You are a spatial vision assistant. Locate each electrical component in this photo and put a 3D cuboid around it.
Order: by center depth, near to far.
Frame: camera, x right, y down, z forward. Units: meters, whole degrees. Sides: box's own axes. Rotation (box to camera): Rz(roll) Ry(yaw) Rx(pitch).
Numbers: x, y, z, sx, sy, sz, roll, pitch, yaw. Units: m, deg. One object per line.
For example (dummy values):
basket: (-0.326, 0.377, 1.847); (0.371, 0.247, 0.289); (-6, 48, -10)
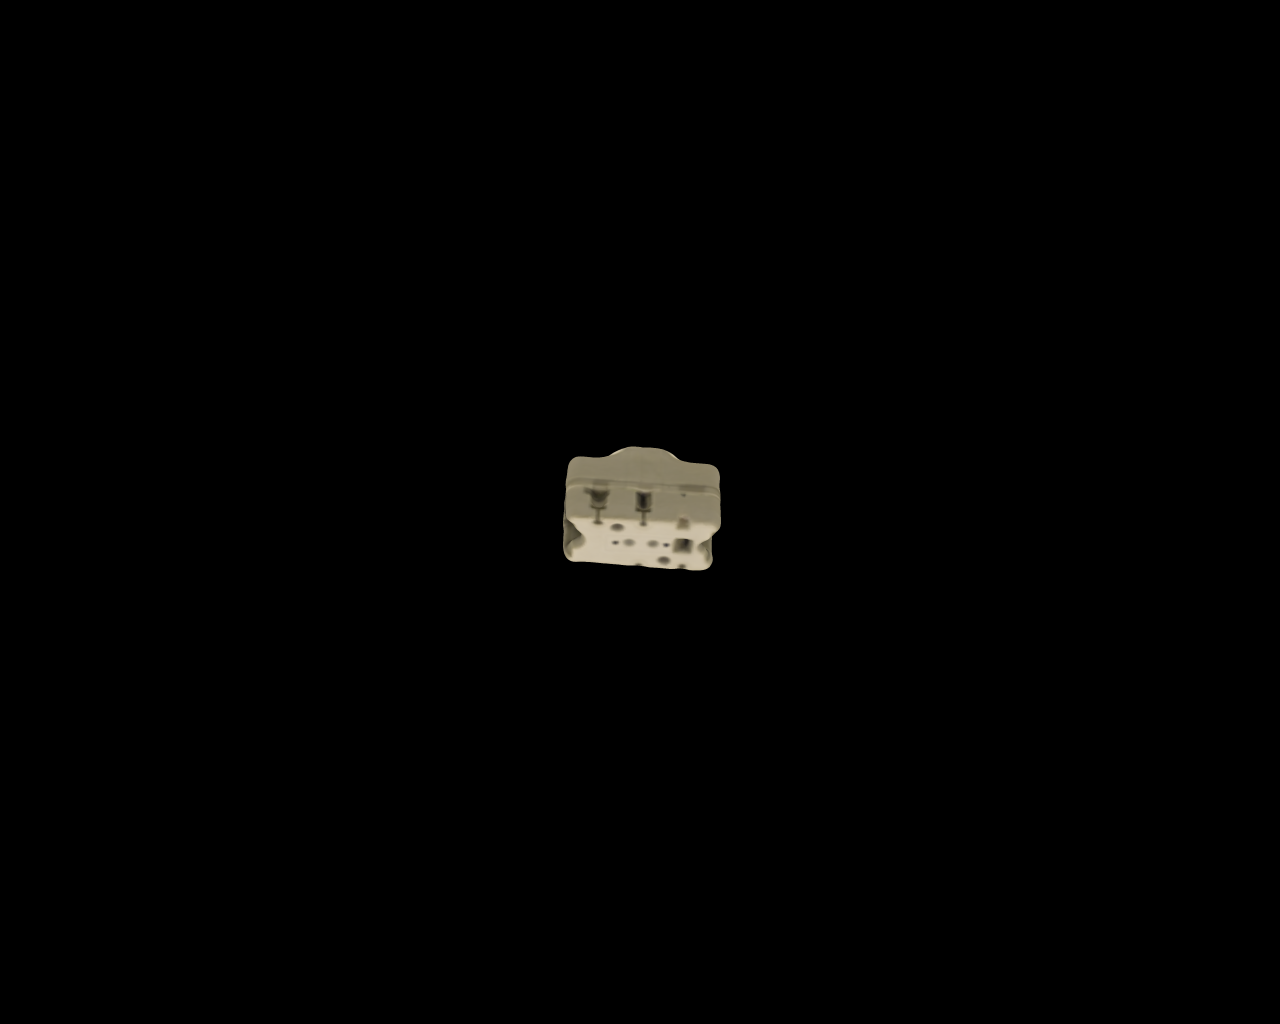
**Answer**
electrical component: (0.001, -0.003, 0.650); (0.089, 0.056, 0.050); (4, -39, -4)
